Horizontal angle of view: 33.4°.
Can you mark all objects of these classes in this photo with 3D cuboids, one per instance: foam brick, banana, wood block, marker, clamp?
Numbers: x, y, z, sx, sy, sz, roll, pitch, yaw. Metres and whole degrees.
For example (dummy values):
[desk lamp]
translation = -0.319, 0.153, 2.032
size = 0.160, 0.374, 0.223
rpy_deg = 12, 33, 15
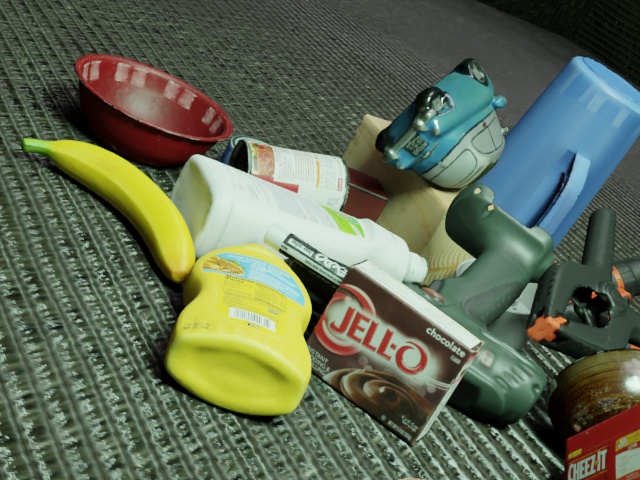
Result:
[foam brick]
translation = 0.021, -0.045, 1.099
size = 0.078, 0.051, 0.053
rpy_deg = 22, 21, -17
[banana]
translation = -0.159, -0.029, 0.873
size = 0.198, 0.037, 0.069
rpy_deg = 36, 41, 24
[wood block]
translation = 0.104, -0.040, 1.137
size = 0.090, 0.090, 0.206
rpy_deg = 14, 26, -32
[marker]
translation = 0.010, 0.026, 0.834
size = 0.121, 0.020, 0.020
rpy_deg = 33, 22, 11
[clamp]
translation = 0.239, 0.047, 0.923
size = 0.209, 0.036, 0.164
rpy_deg = -5, 62, -44

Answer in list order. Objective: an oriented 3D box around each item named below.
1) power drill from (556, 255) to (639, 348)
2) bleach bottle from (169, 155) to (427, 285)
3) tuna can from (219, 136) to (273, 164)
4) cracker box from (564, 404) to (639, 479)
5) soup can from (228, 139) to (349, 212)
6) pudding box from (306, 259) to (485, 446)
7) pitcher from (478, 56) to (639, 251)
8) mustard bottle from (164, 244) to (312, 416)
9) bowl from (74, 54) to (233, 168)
[power drill]
translation = 0.321, 0.083, 1.077
size = 0.184, 0.057, 0.188
rpy_deg = -16, 33, -24
[bleach bottle]
translation = -0.006, 0.001, 0.949
size = 0.250, 0.068, 0.103
rpy_deg = 18, 24, -30
[tuna can]
translation = -0.060, -0.071, 1.084
size = 0.086, 0.034, 0.086
rpy_deg = 24, 22, -10
[cracker box]
translation = 0.313, 0.181, 0.778
size = 0.213, 0.164, 0.072
rpy_deg = 21, 55, -15
[soup can]
translation = -0.032, -0.054, 1.011
size = 0.102, 0.069, 0.068
rpy_deg = 8, 27, -22
[pudding box]
translation = 0.051, 0.082, 0.794
size = 0.113, 0.090, 0.039
rpy_deg = 34, 21, 14
[pitcher]
translation = 0.257, -0.076, 1.193
size = 0.144, 0.243, 0.149
rpy_deg = 3, 39, -50
[mustard bottle]
translation = -0.054, 0.051, 0.781
size = 0.096, 0.058, 0.191
rpy_deg = 19, 23, -8
[bowl]
translation = -0.168, -0.116, 1.027
size = 0.162, 0.055, 0.162
rpy_deg = 24, 22, -10
